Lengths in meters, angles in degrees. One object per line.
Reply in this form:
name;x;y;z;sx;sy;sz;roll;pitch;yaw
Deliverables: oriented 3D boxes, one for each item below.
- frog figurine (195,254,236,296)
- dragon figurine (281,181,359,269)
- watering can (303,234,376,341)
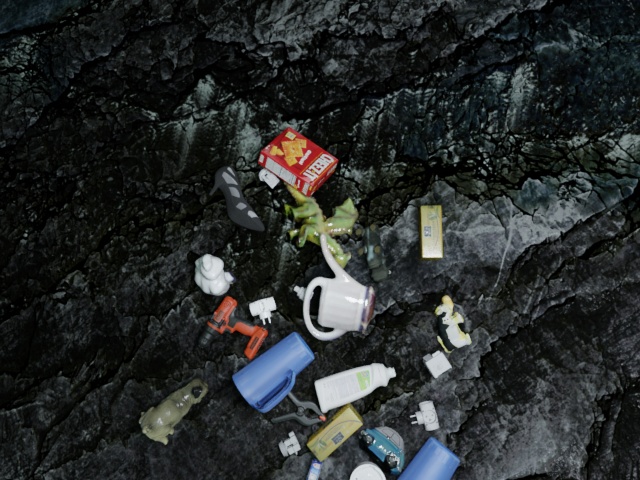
frog figurine;-0.351;0.112;1.651;0.123;0.158;0.138;-30;80;0
dragon figurine;0.005;-0.086;1.715;0.243;0.120;0.416;-6;73;-15
watering can;0.066;0.163;1.618;0.224;0.105;0.344;10;103;3
